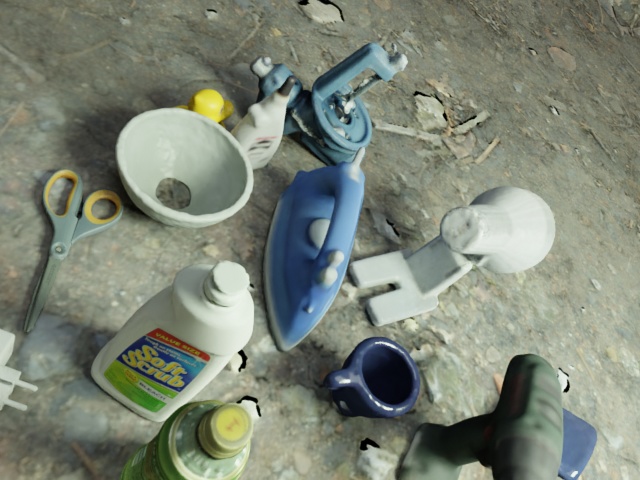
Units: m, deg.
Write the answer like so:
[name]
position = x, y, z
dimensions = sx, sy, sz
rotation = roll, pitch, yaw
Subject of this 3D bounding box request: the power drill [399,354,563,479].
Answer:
[power drill]
position = 0.182, 0.234, 0.629
dimensions = 0.075, 0.208, 0.230
rotation = 40, 48, -2

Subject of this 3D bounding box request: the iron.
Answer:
[iron]
position = 0.007, 0.003, 0.719
dimensions = 0.119, 0.141, 0.258
rotation = 24, 50, -17

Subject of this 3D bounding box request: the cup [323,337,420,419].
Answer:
[cup]
position = 0.043, 0.170, 0.662
dimensions = 0.118, 0.094, 0.091
rotation = 4, 59, -30

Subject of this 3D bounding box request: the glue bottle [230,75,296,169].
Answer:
[glue bottle]
position = -0.073, -0.153, 0.751
dimensions = 0.078, 0.173, 0.037
rotation = -19, 71, -39

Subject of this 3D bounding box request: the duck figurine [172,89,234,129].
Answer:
[duck figurine]
position = -0.163, -0.164, 0.760
dimensions = 0.105, 0.086, 0.077
rotation = -12, 67, -37

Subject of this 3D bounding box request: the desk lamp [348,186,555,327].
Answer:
[desk lamp]
position = 0.183, 0.017, 0.771
dimensions = 0.204, 0.213, 0.118
rotation = -12, 67, -37

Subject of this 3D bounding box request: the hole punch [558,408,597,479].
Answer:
[hole punch]
position = 0.295, 0.263, 0.761
dimensions = 0.101, 0.091, 0.109
rotation = 50, 48, 6

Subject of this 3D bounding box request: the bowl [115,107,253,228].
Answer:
[bowl]
position = -0.171, -0.076, 0.704
dimensions = 0.168, 0.074, 0.167
rotation = 16, 53, -23

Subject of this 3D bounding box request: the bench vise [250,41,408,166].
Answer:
[bench vise]
position = 0.008, -0.202, 0.803
dimensions = 0.208, 0.219, 0.121
rotation = 14, 54, -24
